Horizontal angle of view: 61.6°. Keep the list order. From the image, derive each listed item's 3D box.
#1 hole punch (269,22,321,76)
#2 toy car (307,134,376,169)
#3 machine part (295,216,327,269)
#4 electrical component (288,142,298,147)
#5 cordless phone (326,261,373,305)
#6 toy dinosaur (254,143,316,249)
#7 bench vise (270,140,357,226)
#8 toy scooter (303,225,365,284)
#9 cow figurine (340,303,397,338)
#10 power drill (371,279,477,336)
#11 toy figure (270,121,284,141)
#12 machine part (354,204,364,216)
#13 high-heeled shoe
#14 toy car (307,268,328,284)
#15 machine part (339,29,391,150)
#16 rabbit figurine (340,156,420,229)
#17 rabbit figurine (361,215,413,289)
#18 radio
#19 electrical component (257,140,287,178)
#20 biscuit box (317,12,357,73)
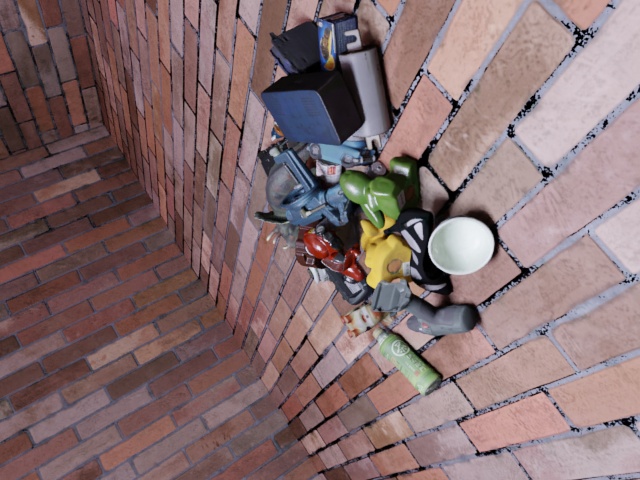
[{"bbox_3d":[-0.042,-0.406,1.201,0.142,0.116,0.092,56,162,15],"label":"hole punch"},{"bbox_3d":[0.052,-0.225,1.214,0.162,0.109,0.102,24,116,41],"label":"toy car"},{"bbox_3d":[-0.003,-0.004,1.444,0.056,0.179,0.179,12,130,25],"label":"machine part"},{"bbox_3d":[-0.068,-0.265,1.485,0.063,0.021,0.093,44,150,35],"label":"electrical component"},{"bbox_3d":[0.077,0.129,1.559,0.147,0.089,0.184,54,165,17],"label":"cordless phone"},{"bbox_3d":[-0.084,-0.145,1.439,0.131,0.192,0.404,45,151,28],"label":"toy dinosaur"},{"bbox_3d":[-0.026,-0.130,1.283,0.224,0.129,0.240,-15,117,49],"label":"bench vise"},{"bbox_3d":[0.042,0.025,1.285,0.184,0.075,0.135,40,157,5],"label":"toy scooter"},{"bbox_3d":[0.133,0.213,1.489,0.085,0.127,0.195,60,169,8],"label":"cow figurine"},{"bbox_3d":[0.215,0.162,1.205,0.207,0.086,0.232,33,157,-25],"label":"power drill"},{"bbox_3d":[-0.098,-0.317,1.447,0.058,0.064,0.154,35,153,0],"label":"toy figure"},{"bbox_3d":[0.102,-0.096,1.316,0.139,0.039,0.084,20,127,57],"label":"machine part"},{"bbox_3d":[0.237,0.026,1.113,0.248,0.086,0.145,41,148,-21],"label":"high-heeled shoe"},{"bbox_3d":[-0.017,0.036,1.623,0.056,0.073,0.201,4,119,62],"label":"toy car"},{"bbox_3d":[0.093,-0.299,1.087,0.079,0.079,0.242,24,134,53],"label":"machine part"},{"bbox_3d":[0.127,-0.108,1.167,0.170,0.121,0.158,17,153,36],"label":"rabbit figurine"},{"bbox_3d":[0.141,0.017,1.272,0.173,0.122,0.162,-125,17,-63],"label":"rabbit figurine"},{"bbox_3d":[-0.020,-0.271,1.118,0.230,0.073,0.131,20,147,54],"label":"radio"},{"bbox_3d":[-0.129,-0.224,1.602,0.134,0.058,0.114,-16,99,64],"label":"electrical component"},{"bbox_3d":[0.042,-0.366,1.134,0.059,0.063,0.202,39,146,43],"label":"biscuit box"}]
